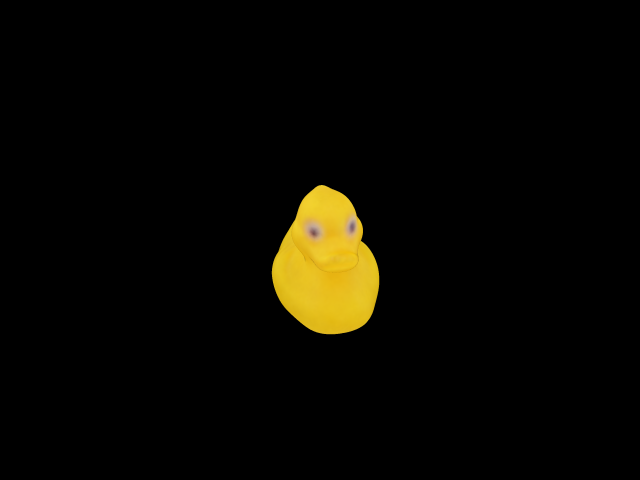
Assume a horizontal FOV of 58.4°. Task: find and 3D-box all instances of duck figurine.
[{"bbox_3d":[0.004,0.001,0.400,0.077,0.086,0.104,-8,39,-10],"label":"duck figurine"}]
